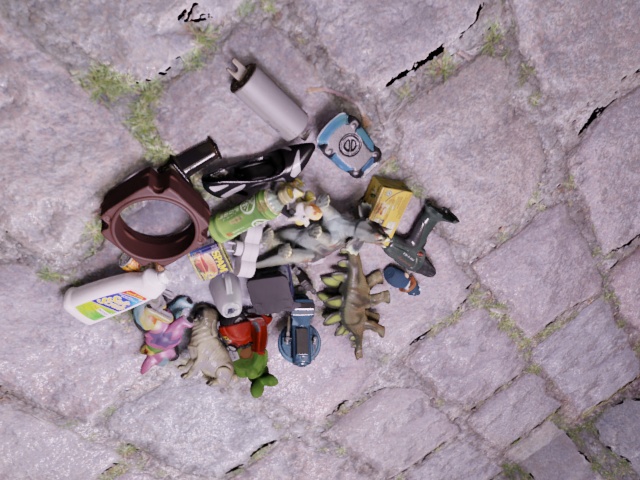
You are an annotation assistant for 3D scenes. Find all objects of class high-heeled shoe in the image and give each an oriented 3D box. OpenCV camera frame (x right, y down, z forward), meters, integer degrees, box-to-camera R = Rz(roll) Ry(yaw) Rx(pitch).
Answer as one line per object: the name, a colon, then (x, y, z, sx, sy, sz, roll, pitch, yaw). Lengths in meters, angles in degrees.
high-heeled shoe: (-0.140, -0.166, 1.187, 0.249, 0.086, 0.145, -33, 152, 21)

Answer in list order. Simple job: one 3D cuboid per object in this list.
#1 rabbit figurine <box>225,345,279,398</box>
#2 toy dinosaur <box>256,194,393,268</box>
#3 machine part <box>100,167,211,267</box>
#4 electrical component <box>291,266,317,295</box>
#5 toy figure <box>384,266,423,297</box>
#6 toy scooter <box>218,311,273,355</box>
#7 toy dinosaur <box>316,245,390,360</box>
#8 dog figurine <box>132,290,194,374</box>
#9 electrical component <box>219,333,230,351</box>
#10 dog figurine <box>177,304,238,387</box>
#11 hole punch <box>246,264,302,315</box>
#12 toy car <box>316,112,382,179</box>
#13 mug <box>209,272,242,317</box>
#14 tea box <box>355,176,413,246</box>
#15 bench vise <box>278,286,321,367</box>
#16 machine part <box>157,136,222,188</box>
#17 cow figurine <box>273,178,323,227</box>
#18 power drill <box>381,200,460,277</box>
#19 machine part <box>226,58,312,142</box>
rabbit figurine: (-0.182, 0.365, 1.547, 0.121, 0.159, 0.170, -34, 145, -9)
toy dinosaur: (-0.007, 0.002, 1.348, 0.405, 0.131, 0.192, -22, 148, 35)
machine part: (-0.360, -0.044, 1.182, 0.201, 0.087, 0.200, -30, 130, 12)
electrical component: (-0.044, 0.108, 1.458, 0.021, 0.063, 0.094, -37, 128, 6)
toy figure: (0.250, 0.124, 1.595, 0.154, 0.064, 0.058, 31, 70, -41)
toy scooter: (-0.191, 0.250, 1.434, 0.184, 0.075, 0.135, -7, 92, -51)
toy dinosaur: (0.095, 0.160, 1.530, 0.199, 0.105, 0.470, -8, 119, -12)
dog figurine: (-0.424, 0.239, 1.370, 0.191, 0.109, 0.219, 25, 114, -35)
electrical component: (-0.252, 0.261, 1.482, 0.102, 0.078, 0.045, -37, 160, 12)
dog figurine: (-0.276, 0.279, 1.425, 0.172, 0.121, 0.190, 22, 86, -31)
hole punch: (-0.124, 0.126, 1.395, 0.142, 0.092, 0.115, -9, 115, 2)
toy car: (0.063, -0.222, 1.238, 0.161, 0.103, 0.109, 39, 101, -26)
mug: (-0.233, 0.137, 1.372, 0.081, 0.107, 0.109, -4, 127, -22)
tea box: (0.159, -0.074, 1.408, 0.098, 0.068, 0.169, 8, 119, -28)
bench vise: (-0.063, 0.254, 1.508, 0.129, 0.223, 0.240, -10, 157, -12)
machine part: (-0.281, -0.167, 1.181, 0.139, 0.039, 0.084, -34, 121, 6)
cow figurine: (-0.061, -0.080, 1.249, 0.068, 0.167, 0.098, 23, 111, -39)
power drill: (0.296, -0.002, 1.518, 0.232, 0.086, 0.207, 22, 121, -30)
machine part: (-0.105, -0.289, 1.138, 0.079, 0.079, 0.243, -43, 129, 11)
